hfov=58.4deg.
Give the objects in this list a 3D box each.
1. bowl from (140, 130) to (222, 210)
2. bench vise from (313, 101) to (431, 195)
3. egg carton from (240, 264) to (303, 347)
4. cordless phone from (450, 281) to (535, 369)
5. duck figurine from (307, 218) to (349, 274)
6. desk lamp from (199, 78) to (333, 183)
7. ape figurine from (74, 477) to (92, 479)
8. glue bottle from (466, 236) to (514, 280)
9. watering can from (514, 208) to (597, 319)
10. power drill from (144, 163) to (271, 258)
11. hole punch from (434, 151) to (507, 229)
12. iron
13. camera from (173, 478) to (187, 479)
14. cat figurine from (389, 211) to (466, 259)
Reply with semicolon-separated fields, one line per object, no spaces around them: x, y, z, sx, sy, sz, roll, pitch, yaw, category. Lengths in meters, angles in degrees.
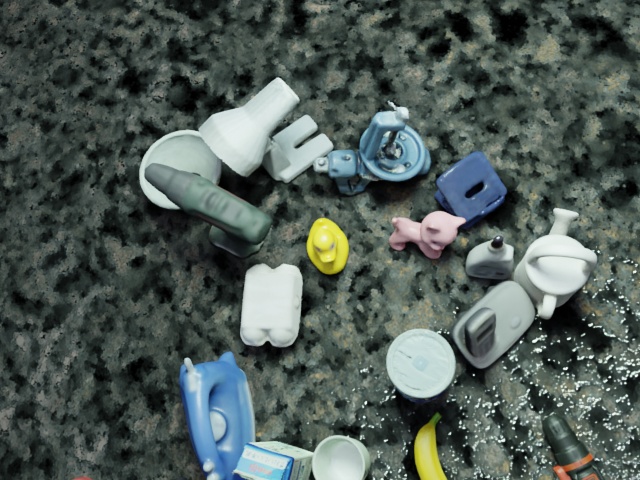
-0.265;-0.128;1.135;0.167;0.075;0.167;-3;71;8;bowl
0.094;-0.149;1.007;0.207;0.220;0.121;-26;69;0;bench vise
-0.086;0.116;1.027;0.107;0.069;0.150;-1;71;9;egg carton
0.277;0.123;0.904;0.148;0.185;0.094;-44;70;-7;cordless phone
0.010;0.004;1.041;0.077;0.086;0.104;-14;70;5;duck figurine
-0.097;-0.194;1.056;0.203;0.214;0.117;-37;70;-4;desk lamp
-0.416;0.440;0.959;0.077;0.092;0.076;17;75;14;ape figurine
0.285;0.025;0.943;0.078;0.173;0.037;7;73;12;glue bottle
0.374;0.035;0.914;0.101;0.194;0.173;-9;70;6;watering can
-0.184;-0.045;1.022;0.229;0.209;0.076;24;77;16;power drill
0.273;-0.090;1.027;0.109;0.091;0.101;-36;70;-4;hole punch
-0.175;0.314;0.936;0.118;0.141;0.258;-17;70;3;iron
-0.228;0.456;0.919;0.143;0.101;0.137;-10;70;6;camera
0.185;-0.018;1.003;0.127;0.118;0.067;12;74;13;cat figurine
